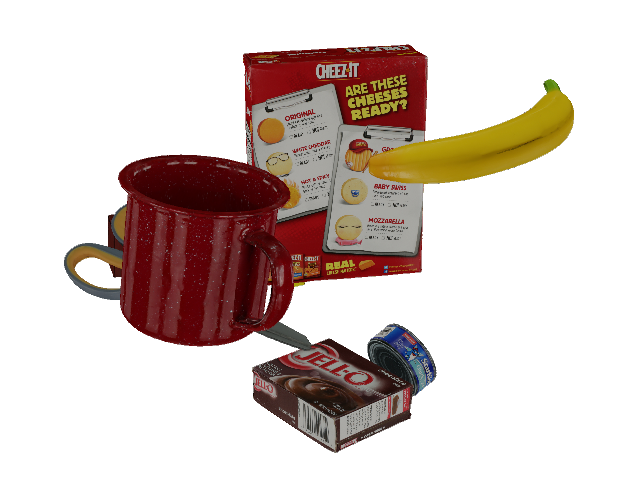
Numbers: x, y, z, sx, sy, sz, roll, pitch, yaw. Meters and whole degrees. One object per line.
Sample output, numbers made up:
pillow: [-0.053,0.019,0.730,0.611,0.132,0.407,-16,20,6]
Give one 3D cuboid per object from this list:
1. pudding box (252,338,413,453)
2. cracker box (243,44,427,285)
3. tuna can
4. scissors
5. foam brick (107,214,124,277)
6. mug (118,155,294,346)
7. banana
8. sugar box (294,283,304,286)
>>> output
pudding box: [0.009,0.130,0.916,0.089,0.039,0.114,-18,31,-37]
cracker box: [0.013,-0.071,1.009,0.164,0.214,0.072,-5,21,-9]
tuna can: [0.095,0.143,1.271,0.033,0.086,0.086,-36,17,-26]
scissors: [-0.089,0.021,0.779,0.202,0.096,0.016,10,-35,15]
foam brick: [-0.183,0.003,1.125,0.078,0.051,0.053,-4,23,-17]
mug: [-0.059,0.010,0.584,0.117,0.081,0.093,25,27,35]
banana: [0.134,-0.078,0.844,0.197,0.037,0.070,-23,28,-25]
sugar box: [-0.052,-0.038,1.299,0.048,0.176,0.093,-11,26,-18]
